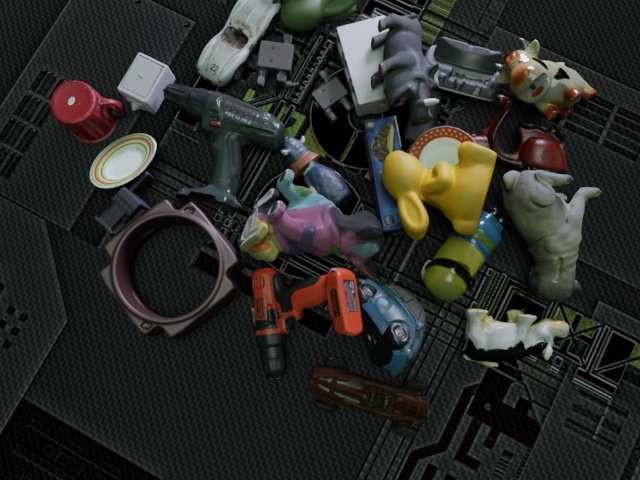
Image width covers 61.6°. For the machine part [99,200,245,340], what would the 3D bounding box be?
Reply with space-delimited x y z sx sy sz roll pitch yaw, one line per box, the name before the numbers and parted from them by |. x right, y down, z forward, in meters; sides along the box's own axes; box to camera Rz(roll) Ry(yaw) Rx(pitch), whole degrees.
machine part | -0.246 0.049 0.905 0.201 0.087 0.201 -38 81 -4

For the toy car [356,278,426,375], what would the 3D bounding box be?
toy car | 0.117 0.131 0.883 0.103 0.109 0.162 -21 63 -27

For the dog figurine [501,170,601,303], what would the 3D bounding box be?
dog figurine | 0.353 -0.004 0.873 0.172 0.121 0.190 16 82 -5

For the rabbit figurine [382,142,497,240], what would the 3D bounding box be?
rabbit figurine | 0.177 -0.079 0.856 0.173 0.122 0.162 20 88 12

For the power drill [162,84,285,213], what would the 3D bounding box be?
power drill | -0.189 -0.159 0.947 0.232 0.086 0.207 13 74 1

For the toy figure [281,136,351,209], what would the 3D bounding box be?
toy figure | -0.013 -0.117 0.940 0.154 0.064 0.057 46 122 12

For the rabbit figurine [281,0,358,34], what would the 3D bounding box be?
rabbit figurine | -0.006 -0.457 0.984 0.159 0.121 0.170 18 100 -3

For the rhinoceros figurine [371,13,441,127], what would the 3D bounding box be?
rhinoceros figurine | 0.144 -0.282 0.896 0.112 0.073 0.190 -5 79 -11

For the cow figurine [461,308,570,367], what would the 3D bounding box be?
cow figurine | 0.320 0.164 0.880 0.167 0.068 0.098 6 87 6

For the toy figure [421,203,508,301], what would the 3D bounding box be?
toy figure | 0.240 0.020 0.894 0.082 0.089 0.180 41 85 9

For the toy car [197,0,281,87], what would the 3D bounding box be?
toy car | -0.148 -0.371 0.985 0.073 0.056 0.201 32 84 6

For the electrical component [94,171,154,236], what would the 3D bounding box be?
electrical component | -0.323 -0.058 0.932 0.048 0.075 0.119 42 81 9

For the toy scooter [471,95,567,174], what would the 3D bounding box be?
toy scooter | 0.339 -0.173 0.923 0.184 0.075 0.135 14 98 9

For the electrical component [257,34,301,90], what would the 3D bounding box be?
electrical component | -0.074 -0.322 0.980 0.078 0.045 0.102 1 82 -1

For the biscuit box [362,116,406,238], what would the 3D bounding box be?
biscuit box | 0.118 -0.108 0.932 0.059 0.063 0.202 -9 80 1

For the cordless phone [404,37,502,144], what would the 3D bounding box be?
cordless phone | 0.235 -0.249 0.954 0.147 0.089 0.184 18 92 5

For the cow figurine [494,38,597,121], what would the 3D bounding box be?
cow figurine | 0.374 -0.267 0.899 0.127 0.195 0.085 55 130 16

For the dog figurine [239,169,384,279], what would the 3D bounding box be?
dog figurine | -0.002 -0.003 0.899 0.219 0.191 0.108 30 43 -18

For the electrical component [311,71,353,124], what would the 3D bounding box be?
electrical component | 0.016 -0.262 0.980 0.063 0.021 0.094 -34 82 -4

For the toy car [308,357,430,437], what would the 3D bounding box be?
toy car | 0.081 0.255 0.881 0.202 0.053 0.089 16 85 3
